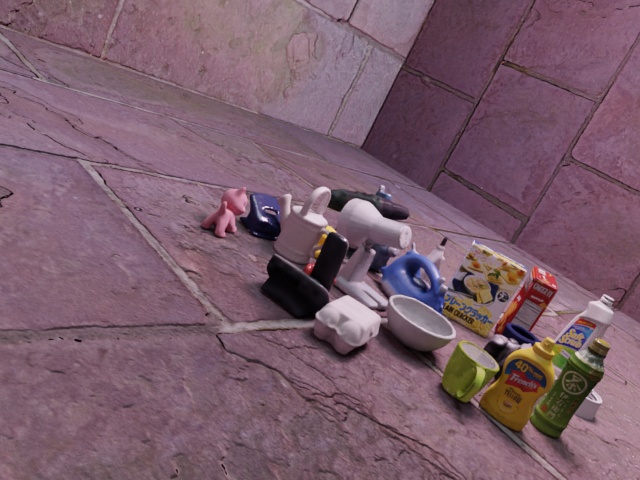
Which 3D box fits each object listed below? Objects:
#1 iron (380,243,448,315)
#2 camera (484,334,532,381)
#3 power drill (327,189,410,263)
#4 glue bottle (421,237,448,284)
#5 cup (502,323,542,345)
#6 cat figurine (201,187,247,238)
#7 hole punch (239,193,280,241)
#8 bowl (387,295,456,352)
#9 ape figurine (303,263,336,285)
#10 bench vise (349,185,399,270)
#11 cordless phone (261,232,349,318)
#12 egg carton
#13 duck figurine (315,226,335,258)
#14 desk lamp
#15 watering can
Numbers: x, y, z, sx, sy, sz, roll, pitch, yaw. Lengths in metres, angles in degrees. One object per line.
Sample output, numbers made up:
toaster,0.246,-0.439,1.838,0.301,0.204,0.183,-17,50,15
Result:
iron,0.263,0.118,1.470,0.119,0.141,0.257,17,19,-31
camera,0.437,0.282,1.313,0.142,0.101,0.137,35,18,26
power drill,0.106,-0.038,1.582,0.230,0.208,0.075,23,17,-12
glue bottle,0.328,0.067,1.670,0.078,0.173,0.037,14,21,-37
cup,0.498,0.275,1.439,0.118,0.095,0.091,23,17,-12
cat figurine,-0.217,-0.078,1.369,0.067,0.117,0.128,28,16,5
hole punch,-0.135,-0.060,1.486,0.109,0.091,0.100,12,22,-41
bowl,0.212,0.197,1.271,0.167,0.074,0.167,25,17,-8
ape figurine,0.007,0.070,1.310,0.077,0.092,0.076,33,17,19
bench vise,0.174,-0.035,1.657,0.206,0.219,0.122,36,19,28
cordless phone,-0.024,0.050,1.157,0.147,0.185,0.094,32,17,19
egg carton,0.055,0.167,1.130,0.107,0.069,0.151,32,17,18
duck figurine,0.014,0.005,1.526,0.104,0.086,0.077,27,16,0
desk lamp,0.118,0.029,1.389,0.202,0.213,0.118,37,19,32
watering can,-0.038,-0.050,1.423,0.173,0.194,0.101,28,16,4
